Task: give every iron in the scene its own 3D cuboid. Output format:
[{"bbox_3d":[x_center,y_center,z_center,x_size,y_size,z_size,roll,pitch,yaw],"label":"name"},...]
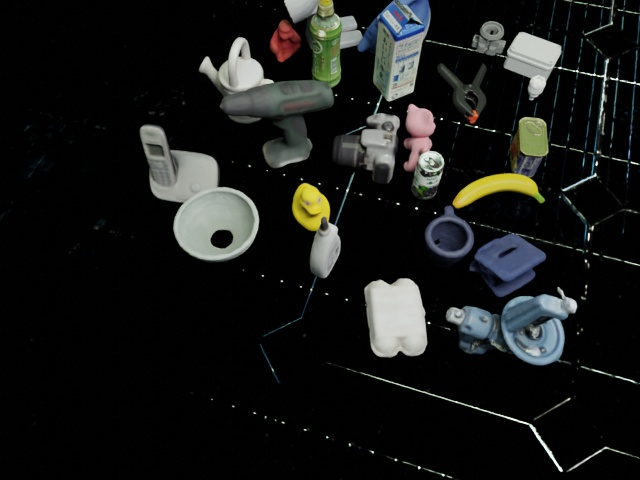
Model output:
[{"bbox_3d":[0.203,-0.550,1.398,0.118,0.141,0.259,33,66,18],"label":"iron"}]

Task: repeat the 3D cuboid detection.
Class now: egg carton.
[{"bbox_3d":[0.140,0.143,1.056,0.107,0.069,0.150,-5,61,-2],"label":"egg carton"}]

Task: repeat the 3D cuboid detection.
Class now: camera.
[{"bbox_3d":[0.099,-0.208,1.234,0.136,0.101,0.143,6,61,5],"label":"camera"}]

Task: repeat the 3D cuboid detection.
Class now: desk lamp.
[{"bbox_3d":[-0.002,-0.563,1.368,0.203,0.214,0.118,-15,62,-7],"label":"desk lamp"}]

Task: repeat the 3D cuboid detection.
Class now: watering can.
[{"bbox_3d":[-0.181,-0.359,1.268,0.173,0.194,0.101,-4,61,-1],"label":"watering can"}]

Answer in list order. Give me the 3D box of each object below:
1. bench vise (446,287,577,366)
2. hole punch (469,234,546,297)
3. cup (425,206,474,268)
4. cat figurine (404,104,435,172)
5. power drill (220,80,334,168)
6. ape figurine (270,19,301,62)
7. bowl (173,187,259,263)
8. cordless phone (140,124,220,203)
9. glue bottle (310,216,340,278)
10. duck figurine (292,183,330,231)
[{"bbox_3d":[0.327,0.149,0.964,0.207,0.220,0.121,-5,61,-2],"label":"bench vise"},{"bbox_3d":[0.357,0.040,1.098,0.109,0.091,0.101,-28,64,-14],"label":"hole punch"},{"bbox_3d":[0.245,0.001,1.119,0.091,0.095,0.118,4,61,3],"label":"cup"},{"bbox_3d":[0.217,-0.226,1.232,0.067,0.118,0.128,0,61,1],"label":"cat figurine"},{"bbox_3d":[-0.083,-0.247,1.196,0.230,0.208,0.075,-19,62,-9],"label":"power drill"},{"bbox_3d":[-0.085,-0.496,1.401,0.078,0.092,0.076,-2,61,0],"label":"ape figurine"},{"bbox_3d":[-0.201,-0.019,1.148,0.167,0.075,0.167,0,61,1],"label":"bowl"},{"bbox_3d":[-0.285,-0.157,1.163,0.147,0.185,0.094,4,61,4],"label":"cordless phone"},{"bbox_3d":[0.010,0.004,1.076,0.037,0.173,0.078,24,64,14],"label":"glue bottle"},{"bbox_3d":[-0.020,-0.080,1.173,0.077,0.086,0.104,-17,62,-8],"label":"duck figurine"}]
